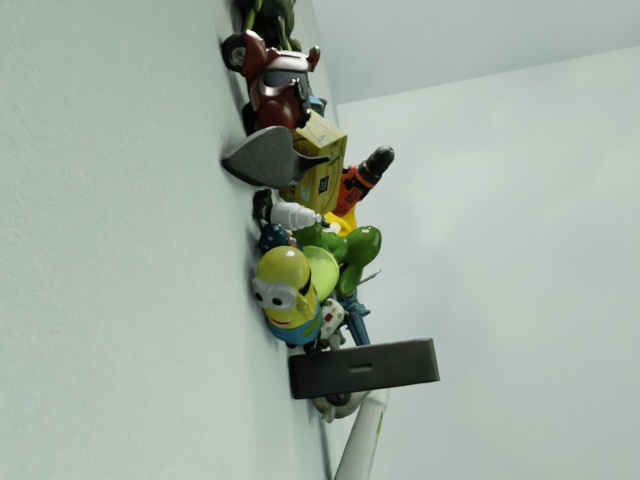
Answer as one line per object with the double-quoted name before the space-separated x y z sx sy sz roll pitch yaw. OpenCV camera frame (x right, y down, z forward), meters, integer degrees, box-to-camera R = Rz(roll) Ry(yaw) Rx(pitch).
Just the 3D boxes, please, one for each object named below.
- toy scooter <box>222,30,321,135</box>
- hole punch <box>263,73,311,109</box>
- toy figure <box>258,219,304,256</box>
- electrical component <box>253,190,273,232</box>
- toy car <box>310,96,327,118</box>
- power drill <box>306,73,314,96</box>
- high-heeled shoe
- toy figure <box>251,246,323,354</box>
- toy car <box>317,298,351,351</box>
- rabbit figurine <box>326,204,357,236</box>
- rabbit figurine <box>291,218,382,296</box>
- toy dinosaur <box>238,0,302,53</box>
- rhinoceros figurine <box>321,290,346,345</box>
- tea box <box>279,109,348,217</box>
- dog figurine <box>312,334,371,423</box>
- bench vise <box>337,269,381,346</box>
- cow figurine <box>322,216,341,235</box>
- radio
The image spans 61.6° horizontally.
"toy scooter" -0.058 -0.227 0.800 0.075 0.135 0.183 -95 173 -47
"hole punch" -0.070 -0.242 0.934 0.116 0.092 0.142 -60 144 -73
"toy figure" -0.056 0.014 0.783 0.154 0.064 0.057 56 40 -75
"electrical component" -0.082 -0.040 0.815 0.094 0.021 0.063 -86 165 -64
"toy car" -0.050 -0.249 1.103 0.162 0.109 0.102 -118 -141 -76
"power drill" -0.051 -0.348 1.300 0.207 0.086 0.232 84 2 -65
"high-heeled shoe" -0.091 -0.108 0.783 0.248 0.145 0.086 -8 92 -55
"toy figure" -0.041 0.084 0.740 0.180 0.082 0.089 69 17 -49
"toy car" 0.005 0.149 0.931 0.056 0.073 0.201 39 -15 5
"rabbit figurine" 0.016 -0.010 1.323 0.173 0.122 0.162 -29 119 -68
"rabbit figurine" 0.035 0.025 1.016 0.121 0.170 0.159 -92 176 -88
"toy dinosaur" -0.092 -0.406 0.915 0.471 0.105 0.198 19 65 -77
"rhinoceros figurine" 0.007 0.139 1.122 0.190 0.073 0.112 -88 158 -54
"tea box" -0.016 -0.127 0.935 0.098 0.068 0.169 41 -36 25
"dog figurine" 0.032 0.298 1.043 0.172 0.121 0.190 -51 161 -36
"bench vise" 0.076 0.187 1.261 0.240 0.129 0.223 69 -23 15
"cow figurine" -0.003 -0.003 1.163 0.098 0.068 0.167 37 25 -12
"radio" 0.072 0.212 0.883 0.131 0.230 0.073 72 12 -74
